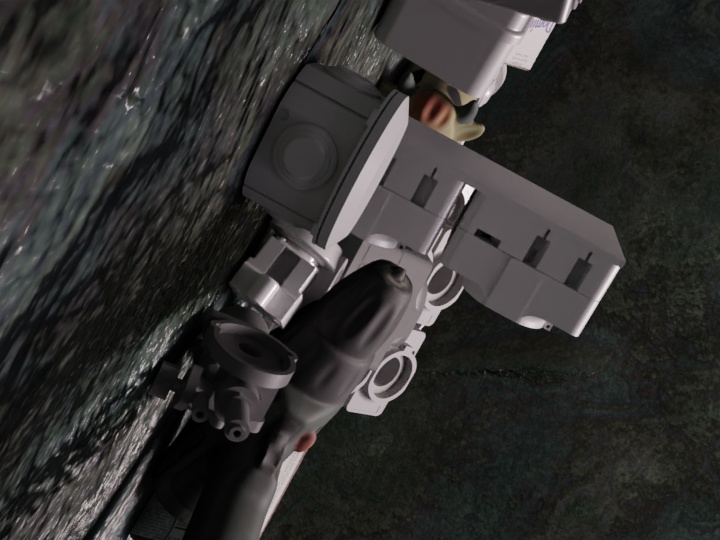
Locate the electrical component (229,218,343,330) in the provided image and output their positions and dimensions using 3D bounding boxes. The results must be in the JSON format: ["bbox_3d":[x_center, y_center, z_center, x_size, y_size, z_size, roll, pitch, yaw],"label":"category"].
[{"bbox_3d":[-0.043,-0.001,0.619,0.055,0.048,0.066,-53,177,-9],"label":"electrical component"}]

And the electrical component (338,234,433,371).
[{"bbox_3d":[0.000,0.000,0.805,0.089,0.062,0.150,-62,-163,15],"label":"electrical component"}]

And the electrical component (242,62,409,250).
[{"bbox_3d":[-0.014,-0.054,0.496,0.080,0.051,0.080,-61,178,-3],"label":"electrical component"}]

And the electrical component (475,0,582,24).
[{"bbox_3d":[0.078,-0.172,0.552,0.099,0.100,0.048,-59,164,-51],"label":"electrical component"}]

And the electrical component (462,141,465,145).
[{"bbox_3d":[0.040,-0.098,1.066,0.121,0.079,0.063,-62,156,11],"label":"electrical component"}]

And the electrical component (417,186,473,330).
[{"bbox_3d":[0.046,-0.018,1.027,0.186,0.105,0.060,-48,-140,-1],"label":"electrical component"}]

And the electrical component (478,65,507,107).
[{"bbox_3d":[0.091,-0.184,0.997,0.051,0.080,0.080,-53,174,-35],"label":"electrical component"}]

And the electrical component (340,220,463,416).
[{"bbox_3d":[0.016,0.034,0.944,0.105,0.060,0.186,17,106,-47],"label":"electrical component"}]

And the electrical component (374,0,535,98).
[{"bbox_3d":[0.066,-0.163,0.644,0.057,0.078,0.113,-59,180,37],"label":"electrical component"}]

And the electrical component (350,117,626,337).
[{"bbox_3d":[0.058,-0.035,0.648,0.060,0.186,0.105,-62,178,16],"label":"electrical component"}]

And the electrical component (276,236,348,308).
[{"bbox_3d":[-0.041,0.006,0.702,0.055,0.047,0.055,-61,178,-3],"label":"electrical component"}]
